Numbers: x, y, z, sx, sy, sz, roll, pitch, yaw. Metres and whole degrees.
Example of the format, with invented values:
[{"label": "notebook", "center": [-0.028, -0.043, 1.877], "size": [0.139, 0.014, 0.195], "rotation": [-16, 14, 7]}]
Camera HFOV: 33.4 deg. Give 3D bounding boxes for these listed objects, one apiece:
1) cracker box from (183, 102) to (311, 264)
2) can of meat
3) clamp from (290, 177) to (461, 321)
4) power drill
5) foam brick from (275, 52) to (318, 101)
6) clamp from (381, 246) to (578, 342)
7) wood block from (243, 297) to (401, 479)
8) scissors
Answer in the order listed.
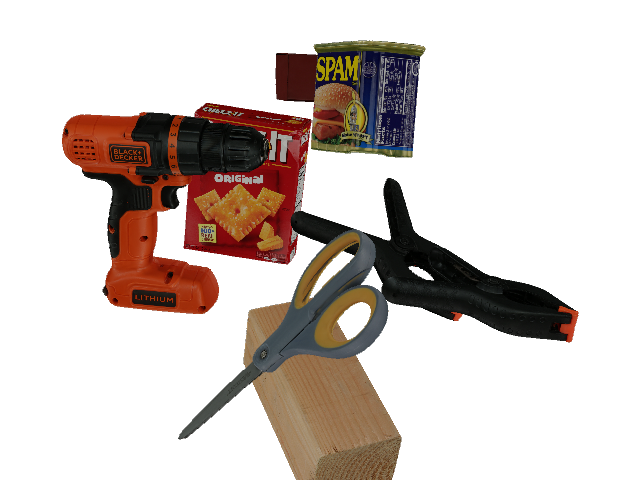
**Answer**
[{"label": "cracker box", "center": [-0.109, -0.082, 1.573], "size": [0.164, 0.214, 0.072], "rotation": [10, 20, 7]}, {"label": "can of meat", "center": [0.033, -0.109, 0.827], "size": [0.057, 0.084, 0.102], "rotation": [1, 7, -28]}, {"label": "clamp", "center": [0.077, 0.014, 1.181], "size": [0.164, 0.036, 0.210], "rotation": [-16, 50, -33]}, {"label": "power drill", "center": [-0.135, -0.026, 0.968], "size": [0.184, 0.188, 0.057], "rotation": [5, 29, 11]}, {"label": "foam brick", "center": [-0.006, -0.177, 1.165], "size": [0.078, 0.051, 0.053], "rotation": [0, 11, -16]}, {"label": "clamp", "center": [0.152, 0.048, 0.977], "size": [0.171, 0.039, 0.120], "rotation": [17, 29, 15]}, {"label": "wood block", "center": [-0.003, 0.165, 1.116], "size": [0.090, 0.090, 0.206], "rotation": [-10, 43, -20]}, {"label": "scissors", "center": [-0.023, 0.083, 0.713], "size": [0.016, 0.202, 0.096], "rotation": [30, 11, -37]}]
